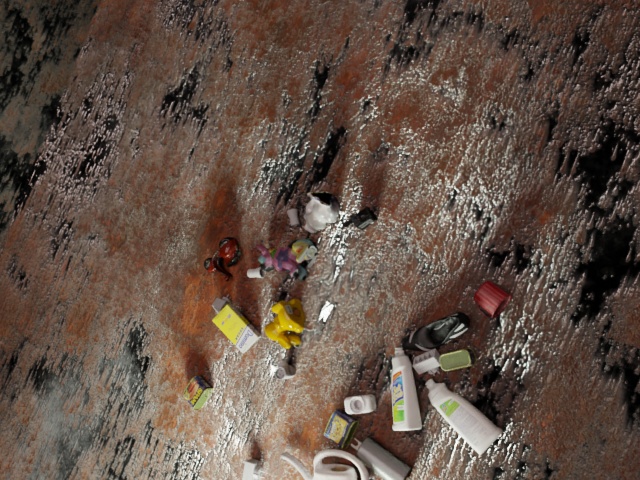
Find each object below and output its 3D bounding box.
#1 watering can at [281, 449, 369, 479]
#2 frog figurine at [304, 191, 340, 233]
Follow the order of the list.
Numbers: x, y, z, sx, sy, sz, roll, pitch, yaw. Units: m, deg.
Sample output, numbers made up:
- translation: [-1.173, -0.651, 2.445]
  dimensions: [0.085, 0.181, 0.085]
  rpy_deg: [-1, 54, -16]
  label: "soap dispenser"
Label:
- translation: [0.016, 0.809, 1.701]
  dimensions: [0.345, 0.227, 0.103]
  rpy_deg: [-13, -15, 34]
  label: "watering can"
- translation: [0.006, -0.098, 1.938]
  dimensions: [0.138, 0.156, 0.125]
  rpy_deg: [20, 34, 20]
  label: "frog figurine"
